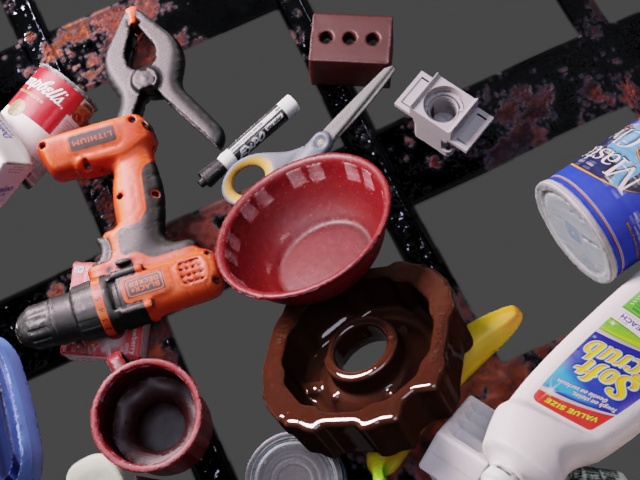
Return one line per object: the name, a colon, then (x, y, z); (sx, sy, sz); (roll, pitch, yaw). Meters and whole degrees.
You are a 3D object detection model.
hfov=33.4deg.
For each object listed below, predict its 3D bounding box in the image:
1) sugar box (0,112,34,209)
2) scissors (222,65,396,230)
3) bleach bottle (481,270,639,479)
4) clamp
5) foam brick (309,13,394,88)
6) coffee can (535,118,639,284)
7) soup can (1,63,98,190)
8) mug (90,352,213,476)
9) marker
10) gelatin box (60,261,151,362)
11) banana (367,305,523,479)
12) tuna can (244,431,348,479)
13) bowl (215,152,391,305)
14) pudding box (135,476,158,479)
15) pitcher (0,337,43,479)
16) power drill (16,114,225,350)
sugar box: (-0.339, -0.043, 0.969); (0.176, 0.048, 0.093); (-44, 71, 21)
scissors: (-0.018, -0.091, 0.988); (0.096, 0.016, 0.202); (28, 86, 19)
bleach bottle: (0.217, 0.125, 0.835); (0.103, 0.068, 0.250); (41, 59, 19)
clamp: (-0.173, -0.141, 1.031); (0.120, 0.039, 0.171); (-22, 71, -5)
foam brick: (0.030, -0.180, 1.013); (0.078, 0.051, 0.053); (3, 72, 7)
coffee can: (0.271, -0.043, 0.910); (0.140, 0.103, 0.103); (-33, 71, -6)
soup can: (-0.270, -0.107, 1.013); (0.068, 0.068, 0.102); (34, 79, 16)
mug: (-0.144, 0.145, 0.903); (0.093, 0.081, 0.117); (-37, 71, -7)
marker: (-0.069, -0.092, 1.010); (0.121, 0.020, 0.020); (-42, 72, -9)
gelatin box: (-0.190, 0.065, 0.964); (0.073, 0.030, 0.089); (2, 71, 7)
banana: (0.096, 0.130, 0.892); (0.197, 0.070, 0.037); (-50, 116, -20)
tuna can: (-0.020, 0.204, 0.894); (0.086, 0.034, 0.086); (-2, 71, 6)
bowl: (-0.006, 0.001, 0.913); (0.162, 0.055, 0.162); (-17, 44, 17)
pudding box: (-0.116, 0.255, 0.861); (0.090, 0.039, 0.113); (12, 57, -11)
pitcher: (-0.316, 0.137, 0.900); (0.149, 0.145, 0.243); (-12, 66, -13)
power drill: (-0.192, -0.007, 0.943); (0.184, 0.057, 0.188); (-17, 72, -5)
